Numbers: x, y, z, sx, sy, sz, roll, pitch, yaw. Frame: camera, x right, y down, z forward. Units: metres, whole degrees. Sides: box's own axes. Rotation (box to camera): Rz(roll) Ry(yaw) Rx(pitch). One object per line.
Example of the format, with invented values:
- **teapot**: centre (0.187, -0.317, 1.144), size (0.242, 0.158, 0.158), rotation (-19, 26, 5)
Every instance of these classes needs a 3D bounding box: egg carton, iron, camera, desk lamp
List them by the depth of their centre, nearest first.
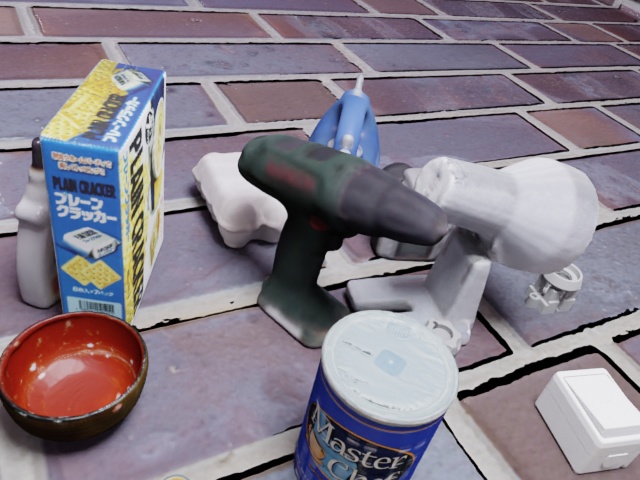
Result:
- **desk lamp**: centre (0.154, 0.010, 0.598), size (0.204, 0.213, 0.117), rotation (-3, 40, -20)
- **egg carton**: centre (-0.094, -0.056, 0.724), size (0.107, 0.069, 0.150), rotation (-10, 43, -27)
- **camera**: centre (0.136, -0.051, 0.762), size (0.143, 0.101, 0.136), rotation (2, 39, -15)
- **iron**: centre (0.033, -0.118, 0.781), size (0.118, 0.141, 0.258), rotation (12, 38, -1)

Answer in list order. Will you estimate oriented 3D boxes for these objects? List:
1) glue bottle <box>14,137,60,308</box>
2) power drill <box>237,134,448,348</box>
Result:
- **glue bottle**: centre (-0.258, -0.020, 0.542), size (0.037, 0.173, 0.078), rotation (15, 38, 3)
- **power drill**: centre (0.005, 0.002, 0.567), size (0.229, 0.208, 0.076), rotation (36, 43, 26)
